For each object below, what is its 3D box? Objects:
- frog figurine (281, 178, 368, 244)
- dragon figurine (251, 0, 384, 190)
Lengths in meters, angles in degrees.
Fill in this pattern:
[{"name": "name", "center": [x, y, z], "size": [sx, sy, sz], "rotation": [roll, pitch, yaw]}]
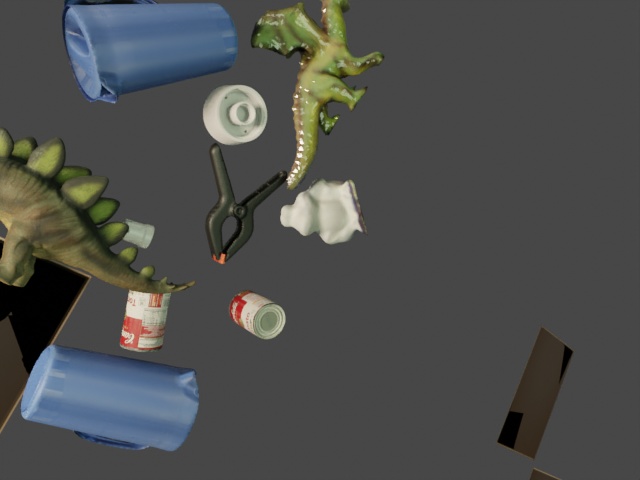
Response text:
[{"name": "frog figurine", "center": [0.003, -0.052, 1.037], "size": [0.159, 0.125, 0.135], "rotation": [-14, 119, 4]}, {"name": "dragon figurine", "center": [-0.030, -0.322, 0.975], "size": [0.240, 0.121, 0.416], "rotation": [37, 70, -21]}]
